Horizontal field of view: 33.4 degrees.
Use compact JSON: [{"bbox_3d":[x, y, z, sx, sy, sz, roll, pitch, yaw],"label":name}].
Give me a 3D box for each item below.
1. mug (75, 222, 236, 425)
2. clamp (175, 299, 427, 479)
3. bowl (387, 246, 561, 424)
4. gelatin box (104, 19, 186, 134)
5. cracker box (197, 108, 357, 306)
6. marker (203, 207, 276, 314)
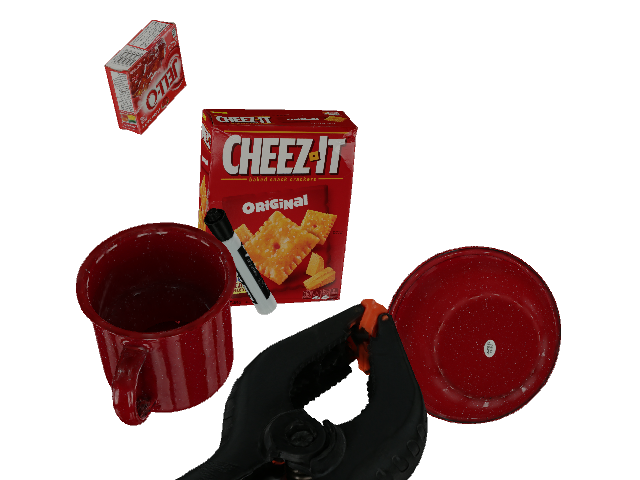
[{"bbox_3d":[-0.097,0.058,0.637,0.093,0.081,0.117,7,45,7],"label":"mug"},{"bbox_3d":[0.000,0.091,0.392,0.120,0.039,0.171,26,50,18],"label":"clamp"},{"bbox_3d":[0.138,0.088,0.926,0.162,0.162,0.055,0,6,-5],"label":"bowl"},{"bbox_3d":[-0.165,-0.157,1.020,0.030,0.073,0.089,16,46,20],"label":"gelatin box"},{"bbox_3d":[-0.052,-0.035,1.192,0.164,0.214,0.072,-1,23,-16],"label":"cracker box"},{"bbox_3d":[-0.067,0.018,0.900,0.020,0.020,0.121,0,-43,28],"label":"marker"}]
